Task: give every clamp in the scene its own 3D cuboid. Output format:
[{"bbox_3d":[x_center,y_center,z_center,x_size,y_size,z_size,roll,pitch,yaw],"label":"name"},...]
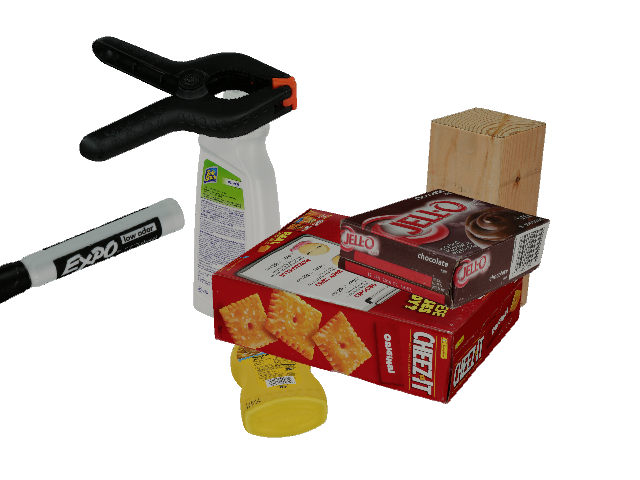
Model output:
[{"bbox_3d":[-0.107,-0.121,0.841,0.171,0.120,0.039,-7,-28,-8],"label":"clamp"}]

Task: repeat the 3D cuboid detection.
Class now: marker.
[{"bbox_3d":[-0.127,0.006,0.566,0.120,0.020,0.020,-25,13,-31],"label":"marker"}]

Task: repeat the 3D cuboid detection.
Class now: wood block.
[{"bbox_3d":[0.171,-0.027,1.137,0.090,0.206,0.090,20,27,38],"label":"wood block"}]

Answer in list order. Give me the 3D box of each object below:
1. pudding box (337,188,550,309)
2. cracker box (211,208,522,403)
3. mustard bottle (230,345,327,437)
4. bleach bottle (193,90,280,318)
[{"bbox_3d":[0.080,0.002,0.686,0.090,0.039,0.113,20,23,36],"label":"pudding box"},{"bbox_3d":[0.042,0.048,0.893,0.214,0.072,0.163,13,27,27],"label":"cracker box"},{"bbox_3d":[-0.057,0.152,1.260,0.096,0.058,0.192,-8,30,-9],"label":"mustard bottle"},{"bbox_3d":[-0.083,-0.038,1.121,0.103,0.251,0.068,15,25,25],"label":"bleach bottle"}]
